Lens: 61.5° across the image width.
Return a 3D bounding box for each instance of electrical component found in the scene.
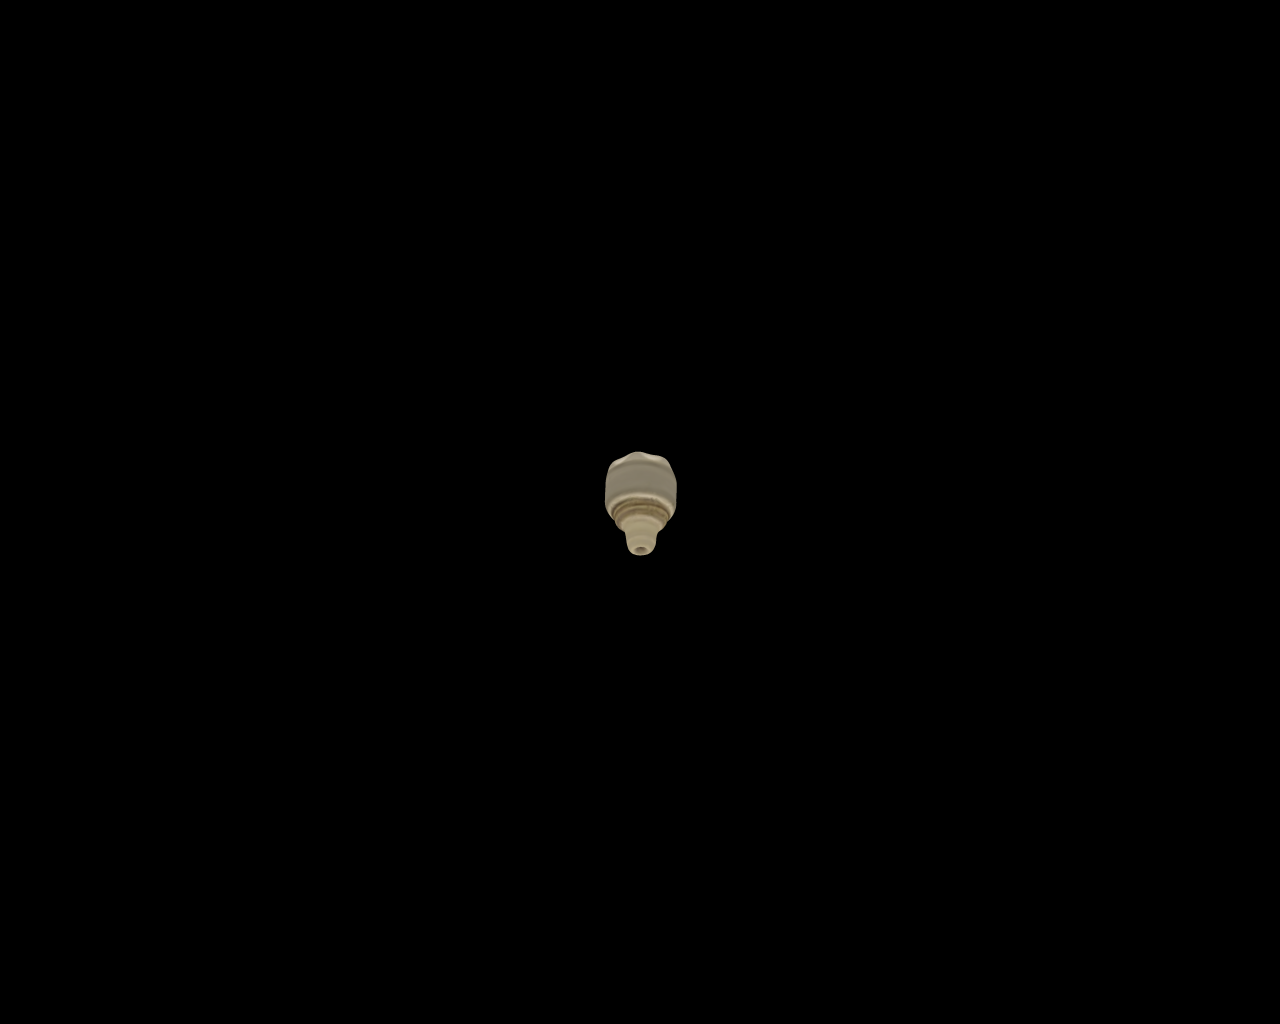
[{"bbox_3d":[0.001,-0.003,0.650,0.043,0.062,0.043,0,-31,0],"label":"electrical component"}]
